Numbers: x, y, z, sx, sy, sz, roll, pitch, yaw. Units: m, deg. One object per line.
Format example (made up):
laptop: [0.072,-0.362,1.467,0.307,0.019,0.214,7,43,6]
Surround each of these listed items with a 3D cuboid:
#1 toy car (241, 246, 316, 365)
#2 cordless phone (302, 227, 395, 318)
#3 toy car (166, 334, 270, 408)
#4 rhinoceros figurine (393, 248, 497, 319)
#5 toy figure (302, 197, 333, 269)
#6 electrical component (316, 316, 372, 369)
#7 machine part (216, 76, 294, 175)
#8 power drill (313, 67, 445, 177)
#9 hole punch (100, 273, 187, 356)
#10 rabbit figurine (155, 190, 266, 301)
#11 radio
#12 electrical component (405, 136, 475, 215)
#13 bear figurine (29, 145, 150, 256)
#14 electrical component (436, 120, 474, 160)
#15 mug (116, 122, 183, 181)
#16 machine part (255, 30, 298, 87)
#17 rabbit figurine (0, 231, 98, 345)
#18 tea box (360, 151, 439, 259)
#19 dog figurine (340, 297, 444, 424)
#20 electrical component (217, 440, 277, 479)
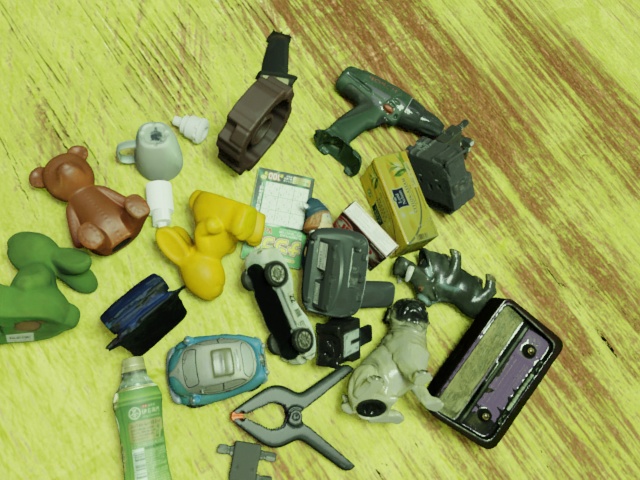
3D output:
toy car: [-0.066,0.109,0.874,0.056,0.074,0.201,-28,98,-49]
cordless phone: [0.065,0.057,0.904,0.184,0.089,0.146,4,96,-35]
toy car: [-0.158,0.198,0.832,0.162,0.103,0.109,-6,75,-11]
rhinoceros figurine: [0.222,0.075,0.969,0.190,0.073,0.112,28,82,-6]
toy figure: [-0.003,-0.002,0.950,0.058,0.064,0.154,0,77,4]
electrical component: [0.042,0.163,0.897,0.048,0.119,0.074,3,99,30]
machine part: [-0.113,-0.200,0.936,0.056,0.179,0.179,34,69,3]
power drill: [0.104,-0.220,1.032,0.232,0.086,0.207,38,73,4]
hole punch: [-0.280,0.106,0.833,0.142,0.115,0.092,-39,75,-20]
rabbit figurine: [-0.185,0.010,0.882,0.162,0.122,0.173,15,91,-1]
radio: [0.287,0.221,0.899,0.131,0.073,0.229,36,87,1]
electrical component: [0.222,-0.113,0.993,0.058,0.115,0.134,-34,125,-18]
bear figurine: [-0.374,-0.073,0.863,0.120,0.132,0.196,-36,89,-25]
electrical component: [0.262,-0.181,1.061,0.102,0.078,0.045,-37,59,-25]
mug: [-0.290,-0.157,0.916,0.109,0.107,0.081,2,71,-13]
machine part: [-0.085,-0.344,1.057,0.084,0.039,0.139,2,74,-2]
rabbit figurine: [-0.429,0.055,0.818,0.159,0.121,0.170,-6,59,-17]
tea box: [0.141,-0.063,0.979,0.068,0.098,0.169,-16,75,-17]
dog figurine: [0.110,0.192,0.897,0.172,0.121,0.191,-10,37,4]
electrical component: [-0.117,0.347,0.834,0.094,0.021,0.063,14,71,-7]
